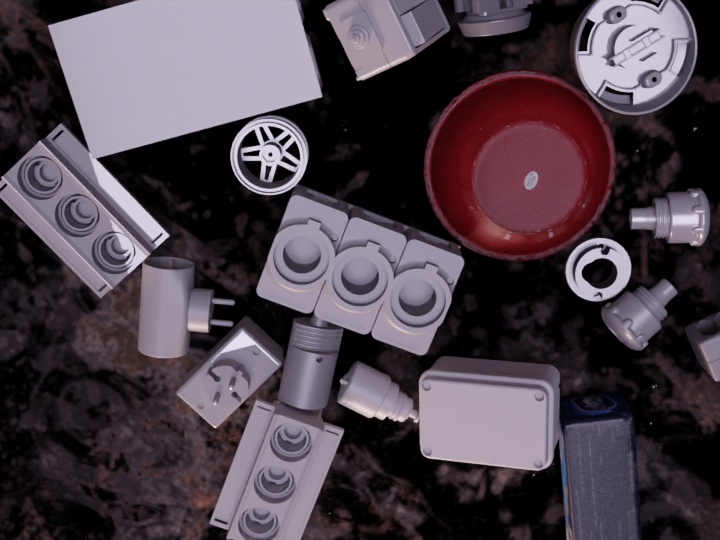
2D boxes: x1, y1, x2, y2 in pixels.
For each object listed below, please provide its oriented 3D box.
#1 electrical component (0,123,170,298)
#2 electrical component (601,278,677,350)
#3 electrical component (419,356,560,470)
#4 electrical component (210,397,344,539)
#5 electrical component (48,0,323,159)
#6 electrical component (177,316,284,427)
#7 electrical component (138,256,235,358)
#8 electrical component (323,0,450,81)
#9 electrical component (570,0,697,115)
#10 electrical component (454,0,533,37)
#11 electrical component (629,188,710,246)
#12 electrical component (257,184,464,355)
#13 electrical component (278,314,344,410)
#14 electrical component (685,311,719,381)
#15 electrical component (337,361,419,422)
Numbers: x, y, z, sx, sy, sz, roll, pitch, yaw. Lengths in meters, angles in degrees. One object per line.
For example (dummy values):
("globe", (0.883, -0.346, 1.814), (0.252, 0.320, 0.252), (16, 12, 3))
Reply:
("electrical component", (-0.223, -0.050, 0.876), (0.079, 0.063, 0.121), (-41, 101, 10))
("electrical component", (0.239, 0.034, 0.909), (0.062, 0.048, 0.048), (-42, 101, 2))
("electrical component", (0.109, 0.120, 0.906), (0.113, 0.057, 0.078), (3, 105, 19))
("electrical component", (-0.072, 0.174, 0.934), (0.079, 0.063, 0.121), (20, 103, -5))
("electrical component", (-0.132, -0.166, 0.848), (0.186, 0.060, 0.105), (-14, 104, 4))
("electrical component", (-0.111, 0.092, 0.906), (0.047, 0.075, 0.083), (44, 100, -10))
("electrical component", (-0.145, 0.033, 0.907), (0.079, 0.044, 0.077), (6, 104, -2))
("electrical component", (0.022, -0.190, 0.816), (0.061, 0.096, 0.061), (-19, 105, 33))
("electrical component", (0.213, -0.174, 0.844), (0.099, 0.064, 0.099), (0, 104, 0))
("electrical component", (0.103, -0.214, 0.835), (0.078, 0.058, 0.057), (-15, 109, -18))
("electrical component", (0.255, -0.043, 0.889), (0.062, 0.048, 0.048), (-1, 105, 8))
("electrical component", (0.000, 0.000, 0.890), (0.150, 0.061, 0.089), (20, 104, -5))
("electrical component", (-0.041, 0.073, 0.918), (0.043, 0.043, 0.081), (12, 104, -3))
("electrical component", (0.327, 0.074, 0.916), (0.066, 0.047, 0.076), (-25, 103, 6))
("electrical component", (0.017, 0.110, 0.929), (0.078, 0.040, 0.040), (27, 103, -7))
